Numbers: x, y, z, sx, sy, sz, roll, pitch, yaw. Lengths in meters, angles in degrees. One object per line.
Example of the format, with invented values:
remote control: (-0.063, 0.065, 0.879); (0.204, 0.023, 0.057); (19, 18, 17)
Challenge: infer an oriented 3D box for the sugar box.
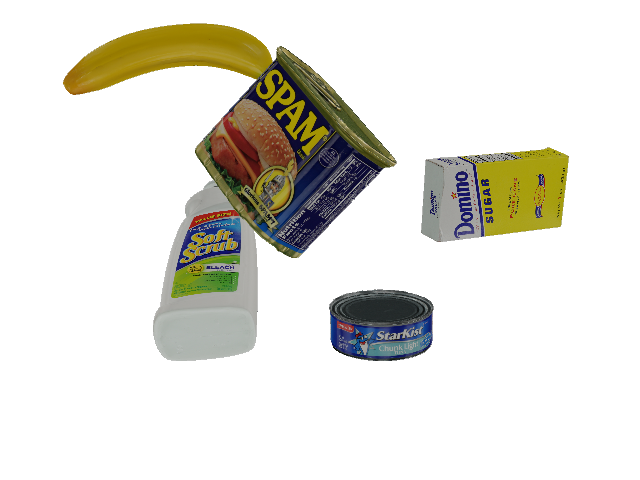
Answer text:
sugar box: (0.206, -0.054, 1.256); (0.176, 0.093, 0.048); (-9, 21, -26)

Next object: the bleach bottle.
bleach bottle: (-0.118, 0.017, 1.121); (0.102, 0.068, 0.251); (-5, 37, -2)

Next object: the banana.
banana: (-0.129, -0.163, 0.954); (0.197, 0.069, 0.037); (-1, -33, -4)

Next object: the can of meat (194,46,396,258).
can of meat: (-0.018, -0.052, 0.641); (0.057, 0.084, 0.102); (27, 21, -51)

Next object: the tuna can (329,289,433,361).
tuna can: (0.050, 0.069, 0.879); (0.086, 0.034, 0.086); (-1, 15, 0)
